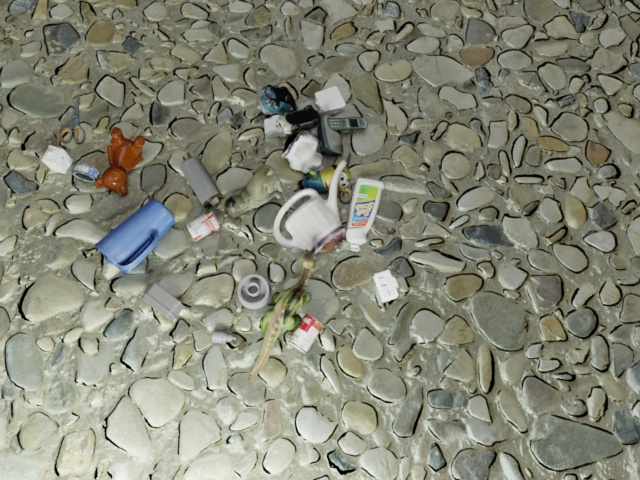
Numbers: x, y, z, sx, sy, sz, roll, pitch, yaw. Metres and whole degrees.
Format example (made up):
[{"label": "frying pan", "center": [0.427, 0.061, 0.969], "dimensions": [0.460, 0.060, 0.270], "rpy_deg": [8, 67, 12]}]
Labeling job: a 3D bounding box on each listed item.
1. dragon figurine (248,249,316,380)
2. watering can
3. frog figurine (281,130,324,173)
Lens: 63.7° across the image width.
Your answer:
[{"label": "dragon figurine", "center": [-0.110, 0.219, 1.531], "dimensions": [0.122, 0.239, 0.417], "rpy_deg": [24, 69, 1]}, {"label": "watering can", "center": [0.005, -0.085, 1.691], "dimensions": [0.346, 0.103, 0.226], "rpy_deg": [-41, 77, 8]}, {"label": "frog figurine", "center": [-0.049, -0.302, 1.812], "dimensions": [0.158, 0.123, 0.138], "rpy_deg": [33, 87, -26]}]
